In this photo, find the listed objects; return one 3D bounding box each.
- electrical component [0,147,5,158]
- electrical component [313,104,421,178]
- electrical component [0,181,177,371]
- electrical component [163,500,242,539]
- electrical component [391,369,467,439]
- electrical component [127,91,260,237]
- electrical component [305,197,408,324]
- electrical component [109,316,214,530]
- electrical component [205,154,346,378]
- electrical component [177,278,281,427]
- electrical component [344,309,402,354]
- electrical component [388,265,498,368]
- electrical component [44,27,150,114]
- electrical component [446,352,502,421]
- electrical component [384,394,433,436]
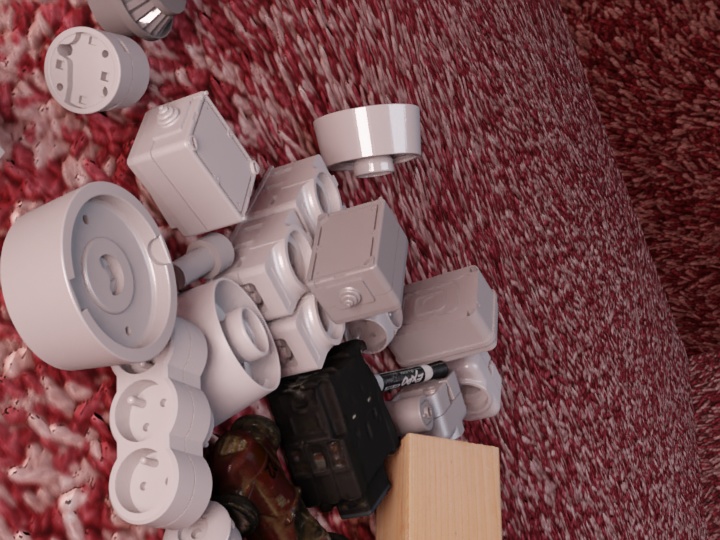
[{"bbox_3d":[-0.229,-0.079,0.556,0.081,0.042,0.063,60,28,-31],"label":"electrical component"},{"bbox_3d":[0.010,-0.125,1.079,0.108,0.108,0.060,-4,86,-68],"label":"electrical component"},{"bbox_3d":[-0.164,0.008,0.633,0.108,0.060,0.108,47,35,-49],"label":"electrical component"},{"bbox_3d":[-0.097,0.184,0.707,0.062,0.048,0.048,63,24,-45],"label":"electrical component"},{"bbox_3d":[0.074,0.148,1.123,0.095,0.054,0.059,-34,108,-67],"label":"electrical component"},{"bbox_3d":[-0.126,-0.079,0.778,0.096,0.061,0.061,57,29,-38],"label":"electrical component"},{"bbox_3d":[0.000,0.000,0.863,0.061,0.062,0.096,57,28,-38],"label":"electrical component"},{"bbox_3d":[-0.119,0.097,0.694,0.074,0.052,0.138,35,45,-58],"label":"electrical component"},{"bbox_3d":[-0.053,-0.007,0.909,0.105,0.060,0.186,64,25,-27],"label":"electrical component"},{"bbox_3d":[-0.102,0.058,0.777,0.099,0.064,0.099,57,15,-25],"label":"electrical component"},{"bbox_3d":[0.006,0.028,1.048,0.079,0.044,0.077,62,25,-27],"label":"electrical component"},{"bbox_3d":[0.085,0.052,1.133,0.057,0.113,0.078,55,30,-35],"label":"electrical component"},{"bbox_3d":[-0.172,-0.131,0.712,0.047,0.055,0.055,-29,103,-71],"label":"electrical component"},{"bbox_3d":[0.128,0.130,1.264,0.095,0.054,0.059,60,27,-34],"label":"electrical component"},{"bbox_3d":[0.037,0.141,1.023,0.044,0.065,0.044,47,35,-49],"label":"electrical component"}]
